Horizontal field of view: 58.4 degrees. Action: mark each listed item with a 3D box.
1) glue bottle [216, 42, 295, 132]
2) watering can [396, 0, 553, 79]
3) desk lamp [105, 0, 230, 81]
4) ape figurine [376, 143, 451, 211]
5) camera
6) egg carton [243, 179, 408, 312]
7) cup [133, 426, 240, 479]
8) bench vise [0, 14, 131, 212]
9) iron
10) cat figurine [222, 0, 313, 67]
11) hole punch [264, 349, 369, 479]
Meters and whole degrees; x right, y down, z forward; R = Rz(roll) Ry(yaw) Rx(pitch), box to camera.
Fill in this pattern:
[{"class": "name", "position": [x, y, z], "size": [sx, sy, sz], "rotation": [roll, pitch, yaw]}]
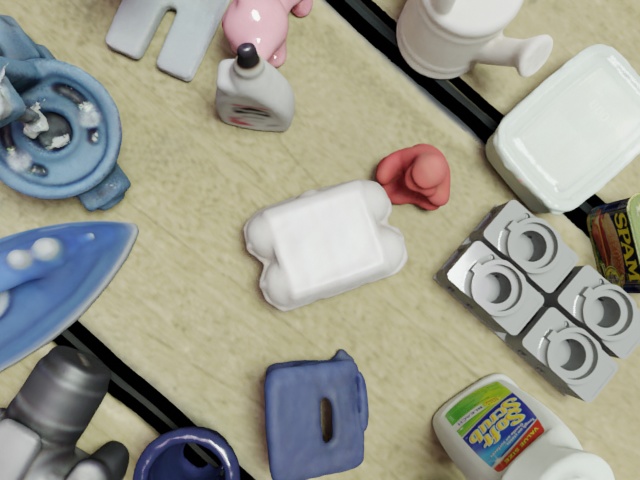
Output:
[{"class": "glue bottle", "position": [-0.062, -0.140, 0.522], "size": [0.078, 0.173, 0.037], "rotation": [4, 85, -2]}, {"class": "watering can", "position": [0.143, -0.227, 0.530], "size": [0.173, 0.194, 0.101], "rotation": [29, 84, 0]}, {"class": "desk lamp", "position": [-0.131, -0.282, 0.510], "size": [0.118, 0.213, 0.203], "rotation": [22, 85, -1]}, {"class": "ape figurine", "position": [0.099, -0.064, 0.565], "size": [0.076, 0.092, 0.078], "rotation": [-44, 89, -5]}, {"class": "camera", "position": [-0.241, 0.179, 0.523], "size": [0.143, 0.100, 0.137], "rotation": [30, 84, 0]}, {"class": "egg carton", "position": [0.005, 0.002, 0.566], "size": [0.150, 0.069, 0.107], "rotation": [-20, 87, -4]}, {"class": "cup", "position": [-0.108, 0.222, 0.529], "size": [0.092, 0.095, 0.118], "rotation": [-34, 88, -5]}, {"class": "bench vise", "position": [-0.266, -0.121, 0.486], "size": [0.207, 0.219, 0.121], "rotation": [38, 85, 1]}, {"class": "iron", "position": [-0.294, 0.046, 0.510], "size": [0.258, 0.141, 0.118], "rotation": [-32, 87, -5]}, {"class": "cat figurine", "position": [-0.054, -0.225, 0.557], "size": [0.067, 0.117, 0.128], "rotation": [22, 85, -1]}, {"class": "hole punch", "position": [-0.003, 0.164, 0.542], "size": [0.101, 0.091, 0.109], "rotation": [-4, 85, -3]}]
